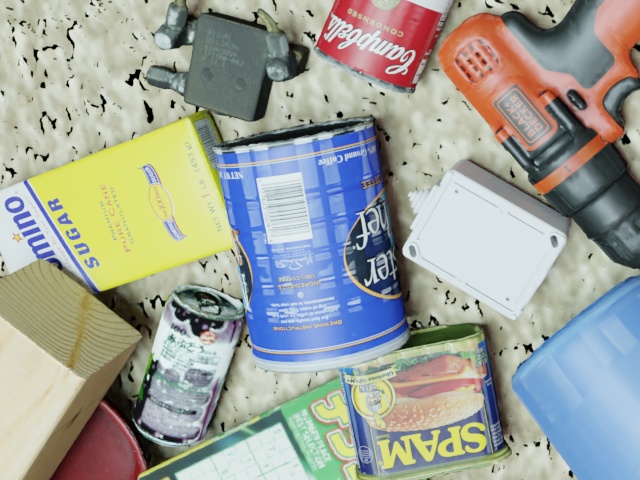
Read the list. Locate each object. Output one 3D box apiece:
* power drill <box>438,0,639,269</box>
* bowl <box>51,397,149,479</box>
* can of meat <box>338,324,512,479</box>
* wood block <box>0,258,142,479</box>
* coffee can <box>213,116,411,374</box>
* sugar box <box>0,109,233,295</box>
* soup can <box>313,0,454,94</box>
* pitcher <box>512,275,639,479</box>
[{"bbox_3d":[0.188,-0.098,0.612,0.188,0.057,0.184,-41,89,21],"label":"power drill"},{"bbox_3d":[-0.188,0.166,0.789,0.162,0.055,0.162,4,104,16],"label":"bowl"},{"bbox_3d":[0.065,0.104,0.689,0.102,0.057,0.084,-11,96,1],"label":"can of meat"},{"bbox_3d":[-0.218,0.127,0.710,0.090,0.090,0.206,37,109,4],"label":"wood block"},{"bbox_3d":[-0.004,0.001,0.669,0.103,0.102,0.140,-7,100,18],"label":"coffee can"},{"bbox_3d":[-0.141,-0.017,0.737,0.176,0.048,0.093,-19,97,19],"label":"sugar box"},{"bbox_3d":[0.046,-0.147,0.638,0.068,0.068,0.102,27,108,9],"label":"soup can"},{"bbox_3d":[0.227,0.135,0.596,0.149,0.144,0.243,-42,75,14],"label":"pitcher"}]
